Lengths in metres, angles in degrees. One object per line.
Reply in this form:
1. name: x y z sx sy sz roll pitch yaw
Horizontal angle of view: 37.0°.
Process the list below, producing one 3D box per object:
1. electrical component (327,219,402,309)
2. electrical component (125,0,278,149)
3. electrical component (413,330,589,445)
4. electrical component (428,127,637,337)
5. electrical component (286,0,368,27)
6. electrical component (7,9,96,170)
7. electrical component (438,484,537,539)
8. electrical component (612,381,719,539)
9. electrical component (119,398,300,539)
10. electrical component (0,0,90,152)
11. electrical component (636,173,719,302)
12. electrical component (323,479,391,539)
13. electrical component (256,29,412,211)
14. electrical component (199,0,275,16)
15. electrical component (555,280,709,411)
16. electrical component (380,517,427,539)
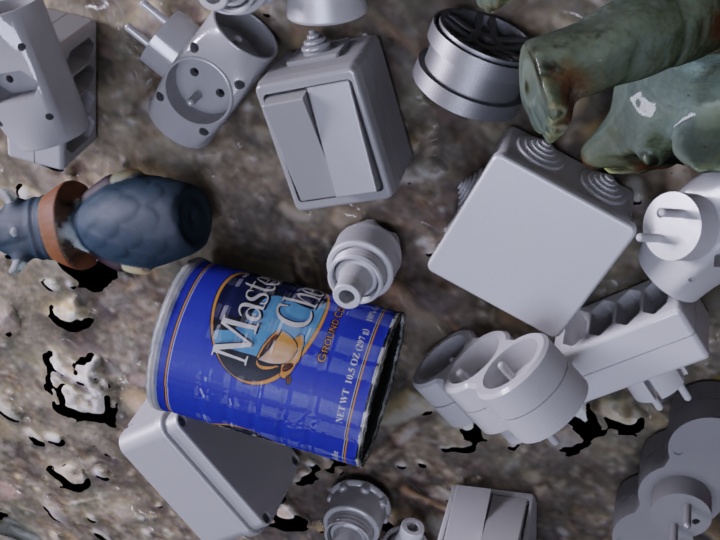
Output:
1. electrical component: 0.000 0.000 0.660 0.043 0.062 0.043 8 123 12
2. electrical component: -0.100 -0.123 0.624 0.079 0.044 0.077 39 124 -8
3. electrical component: 0.093 0.080 0.654 0.073 0.052 0.138 47 163 -14
4. electrical component: 0.100 -0.023 0.622 0.100 0.048 0.099 29 125 -1
5. electrical component: -0.020 -0.163 0.573 0.045 0.045 0.055 4 122 15
6. electrical component: -0.206 -0.115 0.660 0.076 0.047 0.083 15 125 8
7. electrical component: 0.085 0.198 0.738 0.062 0.096 0.061 4 121 15
8. electrical component: 0.203 0.143 0.680 0.052 0.073 0.138 21 125 3
9. electrical component: -0.104 0.130 0.766 0.057 0.078 0.113 -25 111 32
10. electrical component: -0.201 -0.108 0.605 0.079 0.043 0.077 -4 120 20
11. electrical component: 0.181 -0.023 0.584 0.079 0.043 0.077 1 138 -39
12. electrical component: -0.006 0.187 0.781 0.048 0.062 0.048 8 124 12
13. electrical component: -0.016 -0.087 0.610 0.062 0.061 0.096 -7 119 21
14. electrical component: -0.068 -0.158 0.580 0.048 0.062 0.048 8 123 12
15. electrical component: 0.172 0.054 0.649 0.083 0.047 0.075 -26 111 29
16. electrical component: 0.033 0.210 0.796 0.043 0.043 0.062 17 124 6
